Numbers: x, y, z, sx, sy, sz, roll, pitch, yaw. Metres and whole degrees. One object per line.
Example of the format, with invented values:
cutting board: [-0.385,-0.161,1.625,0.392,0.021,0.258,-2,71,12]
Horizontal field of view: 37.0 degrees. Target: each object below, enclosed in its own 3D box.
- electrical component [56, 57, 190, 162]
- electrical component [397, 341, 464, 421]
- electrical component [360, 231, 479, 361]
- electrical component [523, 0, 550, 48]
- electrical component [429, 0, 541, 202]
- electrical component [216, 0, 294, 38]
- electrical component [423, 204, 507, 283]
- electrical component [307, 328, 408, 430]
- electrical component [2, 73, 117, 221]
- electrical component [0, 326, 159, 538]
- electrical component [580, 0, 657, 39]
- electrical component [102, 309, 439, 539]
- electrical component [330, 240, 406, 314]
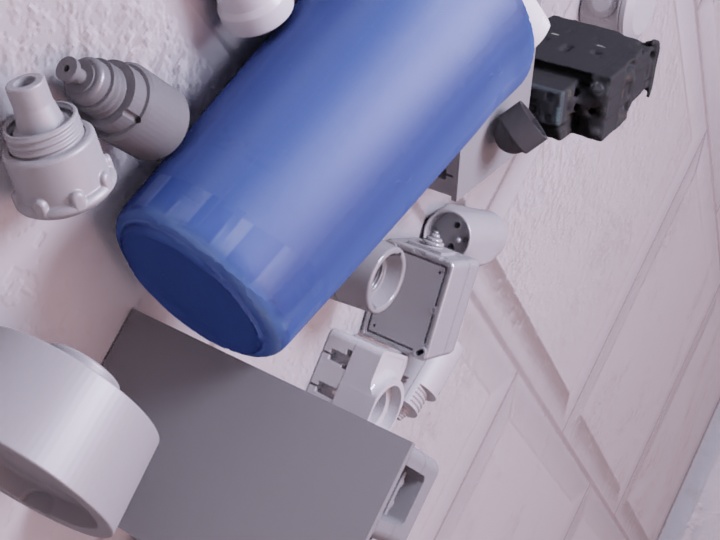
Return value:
electrical component: [-0.114,-0.080,0.511,0.078,0.040,0.040,30,83,-62]
electrical component: [0.051,0.093,0.924,0.081,0.043,0.043,-58,151,-19]
electrical component: [0.051,0.015,0.849,0.061,0.062,0.096,-6,114,-59]
electrical component: [0.092,-0.160,0.682,0.081,0.043,0.043,25,87,-63]
electrical component: [0.076,-0.159,0.770,0.105,0.060,0.186,-38,140,-44]
electrical component: [-0.060,-0.151,0.559,0.040,0.040,0.046,-54,143,-25]
electrical component: [0.084,-0.012,0.906,0.077,0.044,0.079,-5,114,-60]
electrical component: [-0.004,0.098,0.816,0.050,0.056,0.089,23,89,-62]
electrical component: [-0.139,-0.057,0.481,0.048,0.048,0.062,-45,137,-37]
electrical component: [-0.145,0.069,0.498,0.060,0.108,0.108,-60,152,-28]
electrical component: [0.245,-0.256,1.011,0.080,0.051,0.080,-40,142,-42]
electrical component: [-0.064,0.109,0.577,0.105,0.186,0.060,-63,152,-10]
electrical component: [0.000,0.000,0.763,0.055,0.047,0.055,-40,141,-42]
